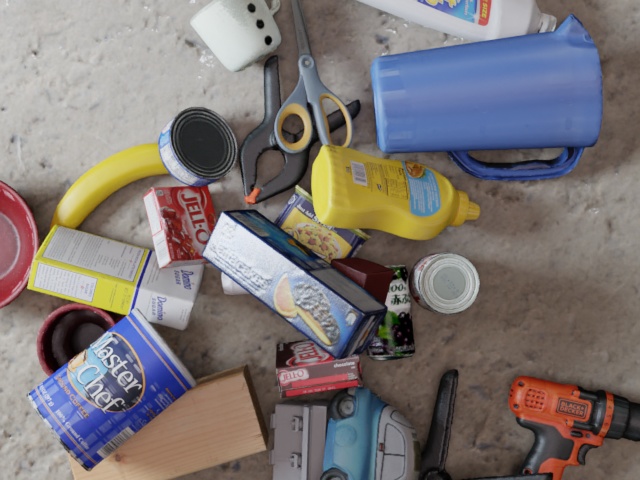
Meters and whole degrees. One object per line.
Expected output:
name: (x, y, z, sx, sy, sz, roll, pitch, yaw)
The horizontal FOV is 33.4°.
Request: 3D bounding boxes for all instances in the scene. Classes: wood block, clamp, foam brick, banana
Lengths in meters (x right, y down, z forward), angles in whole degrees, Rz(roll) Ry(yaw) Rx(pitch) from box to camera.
wood block: (-0.168, 0.212, 1.180, 0.206, 0.090, 0.091, -16, 90, -1)
clamp: (-0.030, -0.114, 1.213, 0.120, 0.039, 0.171, 19, 87, 4)
foam brick: (0.037, 0.062, 1.159, 0.051, 0.052, 0.078, 23, 106, 36)
clamp: (0.131, 0.260, 1.194, 0.210, 0.036, 0.165, -40, 68, 13)
banana: (-0.224, -0.064, 1.211, 0.198, 0.037, 0.069, -21, 89, -1)

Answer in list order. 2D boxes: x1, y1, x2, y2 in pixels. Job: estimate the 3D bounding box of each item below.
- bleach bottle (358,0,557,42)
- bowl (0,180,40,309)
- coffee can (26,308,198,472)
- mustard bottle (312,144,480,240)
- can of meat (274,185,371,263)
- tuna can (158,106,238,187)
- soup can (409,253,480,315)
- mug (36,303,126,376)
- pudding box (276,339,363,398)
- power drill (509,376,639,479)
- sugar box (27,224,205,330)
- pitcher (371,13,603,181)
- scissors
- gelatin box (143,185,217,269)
bleach bottle: (0.148, -0.287, 1.206, 0.251, 0.068, 0.102, 19, 89, -2)
bowl: (-0.389, 0.006, 1.199, 0.162, 0.055, 0.162, 0, 89, 0)
coffee can: (-0.211, 0.152, 1.092, 0.140, 0.103, 0.103, -39, 89, -11)
mustard bottle: (0.089, -0.047, 1.176, 0.191, 0.058, 0.096, 9, 47, -19)
can of meat: (-0.008, 0.002, 1.202, 0.102, 0.057, 0.084, 35, 91, 1)
tuna can: (-0.136, -0.103, 1.193, 0.086, 0.034, 0.086, 13, 66, -32)
soup can: (0.136, 0.048, 1.178, 0.068, 0.102, 0.068, 0, 88, 0)
mug: (-0.248, 0.109, 1.185, 0.117, 0.081, 0.093, -31, 89, -1)
pudding box: (-0.002, 0.136, 1.170, 0.090, 0.113, 0.039, -8, 96, -1)
power drill: (0.289, 0.258, 1.199, 0.184, 0.057, 0.187, 13, 86, 4)
sugar box: (-0.220, 0.041, 1.171, 0.176, 0.093, 0.048, 18, 115, -6)
pitcher: (0.182, -0.149, 1.178, 0.243, 0.145, 0.149, -5, 77, 3)
scissors: (-0.029, -0.183, 1.196, 0.096, 0.016, 0.202, -24, 85, -9)
gelatin box: (-0.150, -0.016, 1.187, 0.073, 0.030, 0.089, -4, 73, -38)
